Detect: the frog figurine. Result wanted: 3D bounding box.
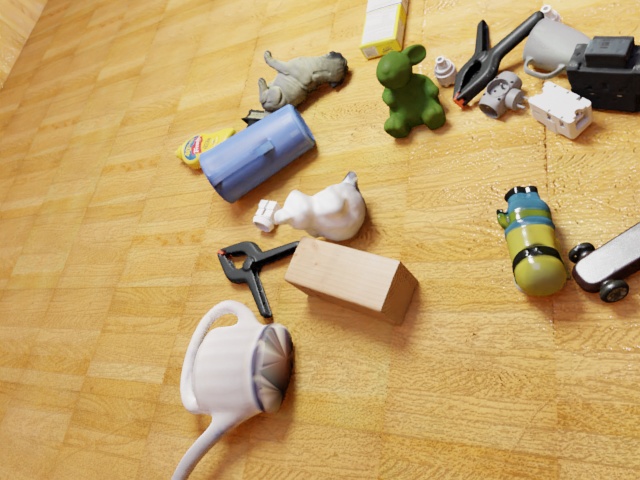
[{"bbox_3d":[0.003,-0.048,0.954,0.135,0.161,0.123,-37,77,53],"label":"frog figurine"}]

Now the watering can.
[{"bbox_3d":[-0.160,0.271,0.909,0.223,0.102,0.355,-10,59,26],"label":"watering can"}]
